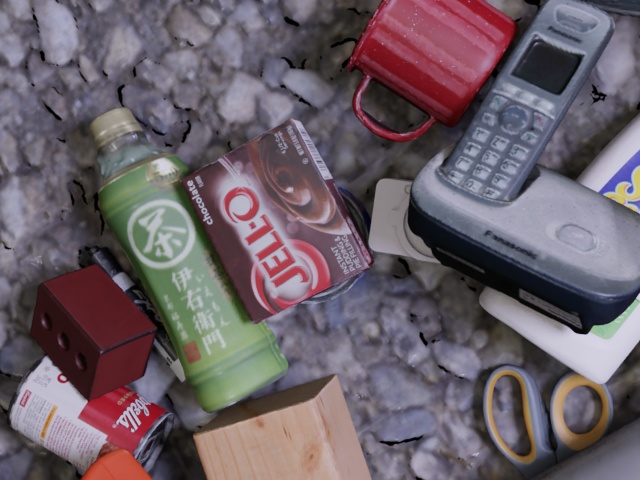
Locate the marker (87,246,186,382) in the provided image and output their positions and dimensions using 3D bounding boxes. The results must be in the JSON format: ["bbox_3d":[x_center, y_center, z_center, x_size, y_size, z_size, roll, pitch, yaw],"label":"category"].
[{"bbox_3d":[-0.132,0.053,0.792,0.020,0.020,0.121,-41,85,12],"label":"marker"}]

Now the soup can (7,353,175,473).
[{"bbox_3d":[-0.167,0.132,0.780,0.102,0.068,0.068,28,99,10],"label":"soup can"}]

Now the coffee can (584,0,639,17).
[{"bbox_3d":[0.208,-0.215,0.658,0.103,0.102,0.140,11,96,11],"label":"coffee can"}]

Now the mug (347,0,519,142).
[{"bbox_3d":[0.069,-0.118,0.701,0.081,0.093,0.117,34,90,3],"label":"mug"}]

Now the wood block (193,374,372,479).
[{"bbox_3d":[-0.004,0.211,0.738,0.090,0.090,0.206,-19,90,13],"label":"wood block"}]

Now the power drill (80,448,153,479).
[{"bbox_3d":[-0.182,0.212,0.758,0.188,0.057,0.184,-33,97,41],"label":"power drill"}]

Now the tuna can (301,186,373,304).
[{"bbox_3d":[-0.005,0.001,0.753,0.086,0.033,0.086,1,94,12],"label":"tuna can"}]

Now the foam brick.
[{"bbox_3d":[-0.163,0.065,0.764,0.078,0.051,0.053,42,131,26],"label":"foam brick"}]

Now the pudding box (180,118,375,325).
[{"bbox_3d":[-0.028,-0.012,0.719,0.090,0.039,0.113,-27,87,13],"label":"pudding box"}]

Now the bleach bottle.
[{"bbox_3d":[0.214,-0.035,0.690,0.102,0.068,0.251,34,96,11],"label":"bleach bottle"}]

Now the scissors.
[{"bbox_3d":[0.175,0.176,0.734,0.096,0.016,0.202,-22,89,12],"label":"scissors"}]
